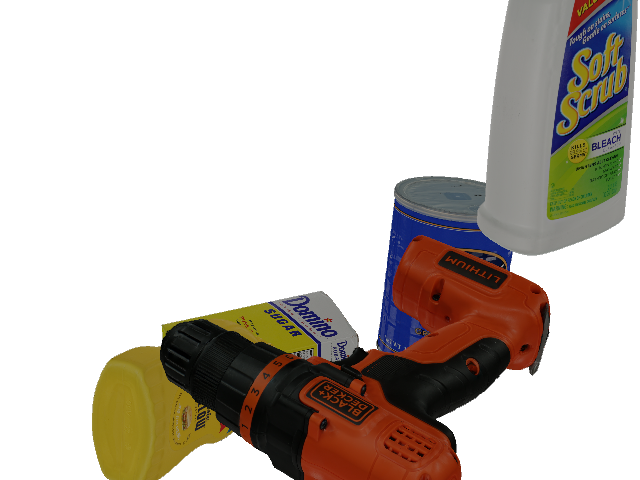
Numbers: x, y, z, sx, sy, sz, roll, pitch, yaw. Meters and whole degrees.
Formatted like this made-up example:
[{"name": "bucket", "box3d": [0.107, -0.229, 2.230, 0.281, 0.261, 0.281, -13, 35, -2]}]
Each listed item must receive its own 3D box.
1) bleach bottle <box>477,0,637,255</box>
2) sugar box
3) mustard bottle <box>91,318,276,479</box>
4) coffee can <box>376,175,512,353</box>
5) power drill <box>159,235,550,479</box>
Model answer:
[{"name": "bleach bottle", "box3d": [0.152, -0.121, 0.675, 0.102, 0.251, 0.068, -18, 31, -25]}, {"name": "sugar box", "box3d": [-0.060, 0.103, 1.057, 0.176, 0.048, 0.093, -14, 32, -18]}, {"name": "mustard bottle", "box3d": [-0.091, 0.112, 0.816, 0.058, 0.096, 0.191, 11, 16, 28]}, {"name": "coffee can", "box3d": [0.104, 0.028, 0.881, 0.103, 0.140, 0.103, 5, 19, -2]}, {"name": "power drill", "box3d": [0.029, 0.064, 0.601, 0.185, 0.057, 0.187, 27, 40, 28]}]
